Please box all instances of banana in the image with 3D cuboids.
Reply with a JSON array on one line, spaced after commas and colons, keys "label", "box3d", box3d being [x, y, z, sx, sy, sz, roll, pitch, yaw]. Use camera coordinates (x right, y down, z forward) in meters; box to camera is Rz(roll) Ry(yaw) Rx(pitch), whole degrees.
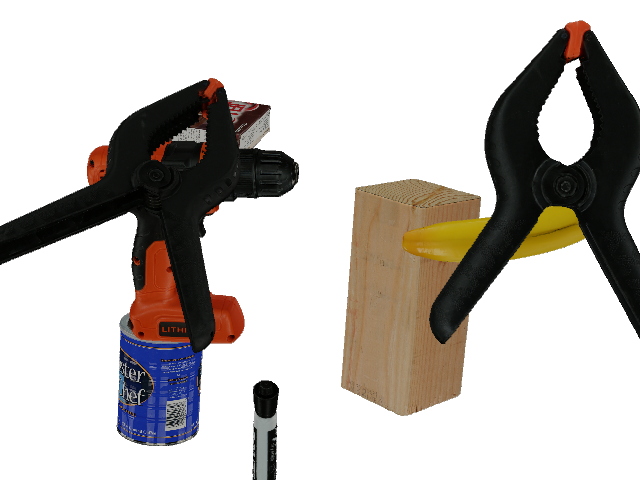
[{"label": "banana", "box3d": [0.161, -0.011, 0.848, 0.197, 0.037, 0.070, -17, 22, -27]}]

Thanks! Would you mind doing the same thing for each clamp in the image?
[{"label": "clamp", "box3d": [0.111, -0.021, 0.536, 0.120, 0.171, 0.039, -4, -1, -1]}, {"label": "clamp", "box3d": [-0.106, -0.027, 0.733, 0.164, 0.209, 0.036, 28, -32, 9]}]

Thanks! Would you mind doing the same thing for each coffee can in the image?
[{"label": "coffee can", "box3d": [-0.196, 0.165, 1.307, 0.103, 0.140, 0.103, 4, 17, -2]}]

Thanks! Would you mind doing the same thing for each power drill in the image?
[{"label": "power drill", "box3d": [-0.109, 0.000, 0.957, 0.184, 0.188, 0.057, 2, 26, 7]}]

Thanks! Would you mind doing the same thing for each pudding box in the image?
[{"label": "pudding box", "box3d": [-0.117, -0.133, 1.258, 0.090, 0.039, 0.113, 8, 28, 13]}]

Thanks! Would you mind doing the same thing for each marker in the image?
[{"label": "marker", "box3d": [-0.041, 0.149, 0.798, 0.020, 0.121, 0.020, 2, 40, -2]}]

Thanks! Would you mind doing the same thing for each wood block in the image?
[{"label": "wood block", "box3d": [0.087, 0.053, 1.044, 0.090, 0.206, 0.090, -11, 22, -43]}]
